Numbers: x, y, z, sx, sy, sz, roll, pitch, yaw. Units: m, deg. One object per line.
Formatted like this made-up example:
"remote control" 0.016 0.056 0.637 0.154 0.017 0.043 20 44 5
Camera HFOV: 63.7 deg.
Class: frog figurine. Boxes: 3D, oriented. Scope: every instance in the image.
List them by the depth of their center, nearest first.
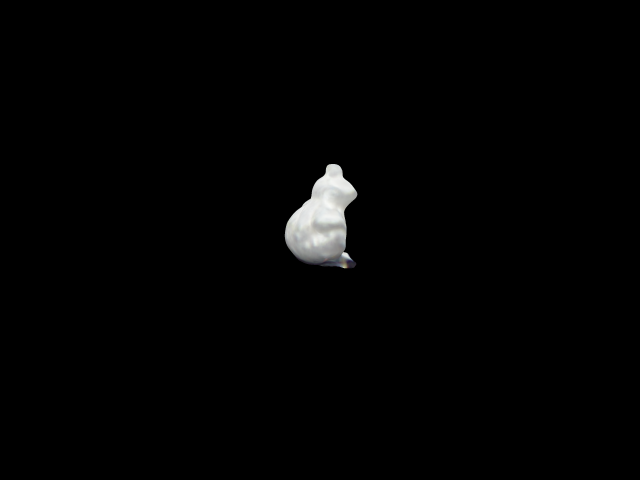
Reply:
"frog figurine" 0.003 -0.043 0.850 0.123 0.157 0.139 -3 21 -7
